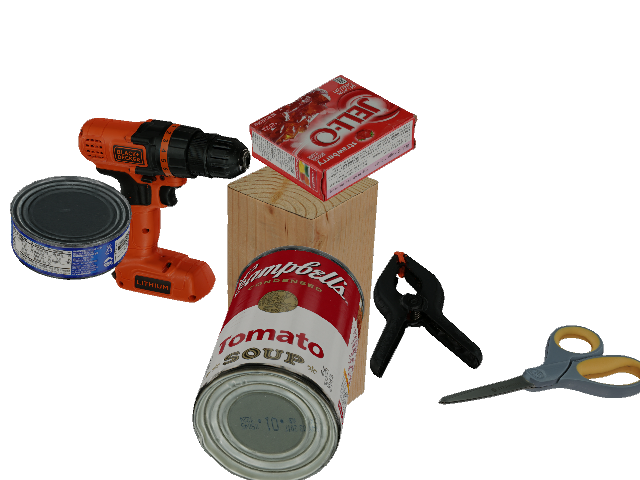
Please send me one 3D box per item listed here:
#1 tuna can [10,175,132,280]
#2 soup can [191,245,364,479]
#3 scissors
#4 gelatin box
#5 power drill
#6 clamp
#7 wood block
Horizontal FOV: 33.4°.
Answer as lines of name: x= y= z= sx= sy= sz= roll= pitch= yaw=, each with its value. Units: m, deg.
tuna can: x=-0.181 y=-0.010 z=0.777 sx=0.086 sy=0.034 sz=0.086 roll=8 pitch=36 yaw=-6
soup can: x=-0.018 y=0.057 z=0.507 sx=0.068 sy=0.068 sz=0.102 roll=0 pitch=30 yaw=9
scissors: x=0.175 y=0.102 z=0.878 sx=0.201 sy=0.016 sz=0.096 roll=2 pitch=30 yaw=-18
gelatin box: x=0.009 y=-0.071 z=0.715 sx=0.089 sy=0.030 sz=0.073 roll=-32 pitch=49 yaw=-29
power drill: x=-0.152 y=-0.032 z=1.087 sx=0.185 sy=0.188 sz=0.057 roll=11 pitch=30 yaw=22
clamp: x=0.113 y=0.082 z=1.179 sx=0.120 sy=0.171 sz=0.039 roll=6 pitch=-43 yaw=-5
wood block: x=-0.018 y=0.046 z=0.892 sx=0.090 sy=0.206 sz=0.090 roll=22 pitch=34 yaw=33
